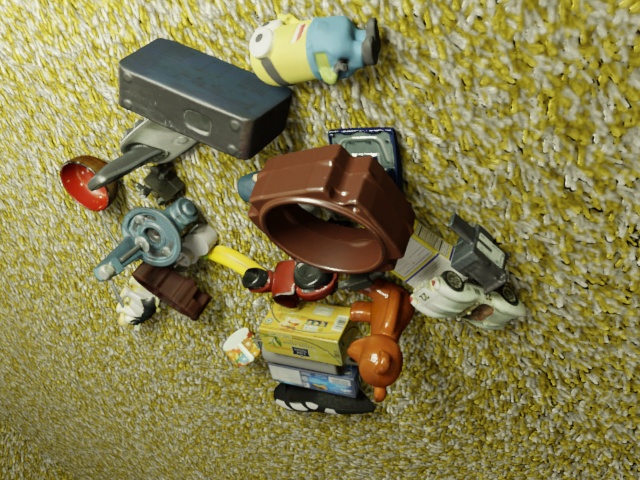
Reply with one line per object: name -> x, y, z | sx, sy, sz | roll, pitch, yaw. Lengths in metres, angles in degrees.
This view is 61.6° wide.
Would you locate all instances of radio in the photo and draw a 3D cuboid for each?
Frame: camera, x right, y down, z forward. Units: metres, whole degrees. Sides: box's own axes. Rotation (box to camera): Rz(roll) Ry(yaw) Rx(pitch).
radio -> -0.169, -0.207, 0.783 | 0.230, 0.131, 0.073 | 23, 132, 8

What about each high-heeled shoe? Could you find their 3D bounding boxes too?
high-heeled shoe -> 0.004, 0.373, 1.216 | 0.249, 0.086, 0.145 | 16, 135, 21

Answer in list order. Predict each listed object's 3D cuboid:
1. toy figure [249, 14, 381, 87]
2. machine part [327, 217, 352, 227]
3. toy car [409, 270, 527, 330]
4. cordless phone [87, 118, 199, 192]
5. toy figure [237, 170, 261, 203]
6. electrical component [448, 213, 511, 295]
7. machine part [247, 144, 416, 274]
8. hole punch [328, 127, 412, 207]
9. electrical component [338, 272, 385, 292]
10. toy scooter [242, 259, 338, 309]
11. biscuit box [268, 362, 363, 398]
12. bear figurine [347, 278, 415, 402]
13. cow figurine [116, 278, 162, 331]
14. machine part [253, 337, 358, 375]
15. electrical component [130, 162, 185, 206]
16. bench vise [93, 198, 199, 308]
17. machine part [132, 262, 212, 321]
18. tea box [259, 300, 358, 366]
toy figure -> -0.010, -0.245, 0.707 | 0.180, 0.082, 0.089 | 6, 127, 20
machine part -> -0.002, -0.003, 0.935 | 0.139, 0.039, 0.084 | -4, 133, 28
toy car -> 0.233, 0.098, 0.838 | 0.201, 0.056, 0.073 | 14, 140, -26
cordless phone -> -0.282, -0.147, 0.856 | 0.147, 0.184, 0.088 | -22, 110, 38
toy figure -> -0.061, -0.089, 0.878 | 0.155, 0.064, 0.057 | -2, 88, 23
electrical component -> 0.228, 0.016, 0.805 | 0.119, 0.075, 0.048 | 36, 134, -10
machine part -> 0.015, -0.032, 0.761 | 0.201, 0.087, 0.201 | -4, 142, 38
hole punch -> 0.063, -0.103, 0.795 | 0.142, 0.092, 0.115 | 1, 149, 24
electrical component -> 0.072, 0.054, 0.919 | 0.094, 0.063, 0.021 | -23, 130, 36
toy scooter -> -0.040, 0.085, 0.991 | 0.184, 0.075, 0.135 | -7, 150, 22
biscuit box -> -0.007, 0.278, 1.153 | 0.203, 0.063, 0.059 | 5, 129, 23
bear figurine -> 0.090, 0.162, 0.914 | 0.132, 0.196, 0.120 | 14, 135, 18
cow figurine -> -0.424, 0.161, 1.270 | 0.098, 0.068, 0.167 | 27, 136, -4
machine part -> -0.031, 0.226, 1.112 | 0.243, 0.079, 0.079 | 6, 129, 24
electrical component -> -0.300, -0.105, 0.996 | 0.102, 0.045, 0.078 | -24, 112, 39
bench vise -> -0.337, 0.011, 0.983 | 0.224, 0.241, 0.128 | -17, 111, 26
machine part -> -0.311, 0.102, 1.128 | 0.179, 0.056, 0.179 | 29, 160, 12
tea box -> -0.022, 0.176, 1.051 | 0.170, 0.098, 0.068 | 6, 128, 25
